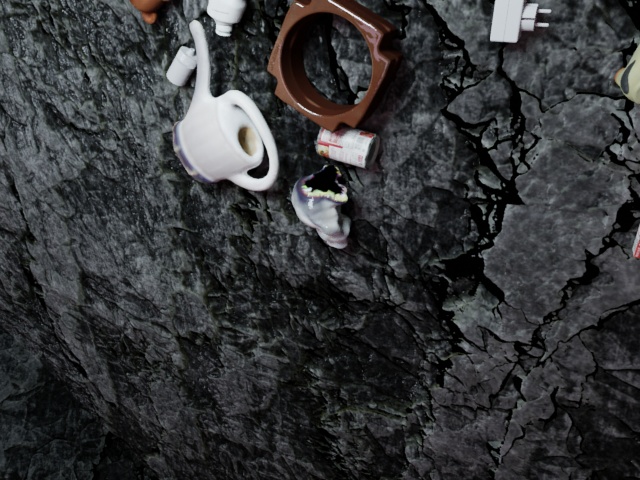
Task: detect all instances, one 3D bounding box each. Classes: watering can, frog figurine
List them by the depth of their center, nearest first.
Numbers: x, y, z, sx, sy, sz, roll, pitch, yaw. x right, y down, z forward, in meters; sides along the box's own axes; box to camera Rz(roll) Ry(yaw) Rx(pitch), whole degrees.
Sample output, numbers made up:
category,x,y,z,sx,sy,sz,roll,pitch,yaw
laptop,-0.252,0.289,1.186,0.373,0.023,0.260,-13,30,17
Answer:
category,x,y,z,sx,sy,sz,roll,pitch,yaw
frog figurine,0.003,-0.052,1.037,0.140,0.123,0.155,48,148,39
watering can,-0.215,-0.244,1.048,0.222,0.106,0.344,-18,109,36
